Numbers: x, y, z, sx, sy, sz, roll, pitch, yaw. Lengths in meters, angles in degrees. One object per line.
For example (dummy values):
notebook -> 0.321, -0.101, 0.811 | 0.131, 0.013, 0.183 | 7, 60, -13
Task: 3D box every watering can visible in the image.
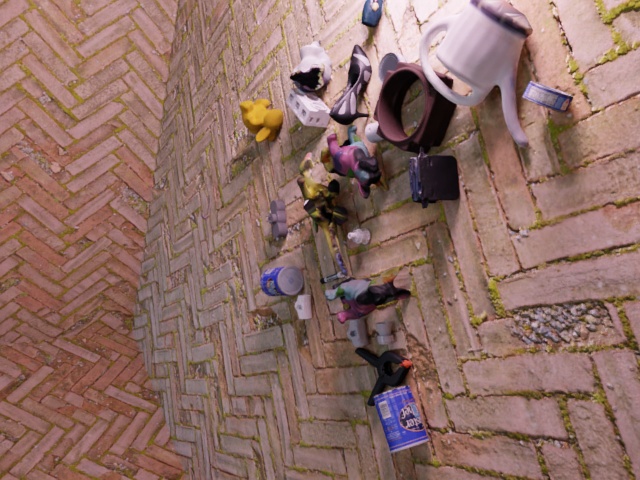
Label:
watering can -> 0.360, -0.373, 1.088 | 0.105, 0.220, 0.352 | -12, 53, -49

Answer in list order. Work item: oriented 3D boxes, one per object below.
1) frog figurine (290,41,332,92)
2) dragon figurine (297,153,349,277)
frog figurine -> -0.027, -0.559, 1.667 | 0.136, 0.163, 0.121 | -30, -53, 28
dragon figurine -> 0.005, -0.081, 1.606 | 0.122, 0.412, 0.241 | -13, -6, -6
